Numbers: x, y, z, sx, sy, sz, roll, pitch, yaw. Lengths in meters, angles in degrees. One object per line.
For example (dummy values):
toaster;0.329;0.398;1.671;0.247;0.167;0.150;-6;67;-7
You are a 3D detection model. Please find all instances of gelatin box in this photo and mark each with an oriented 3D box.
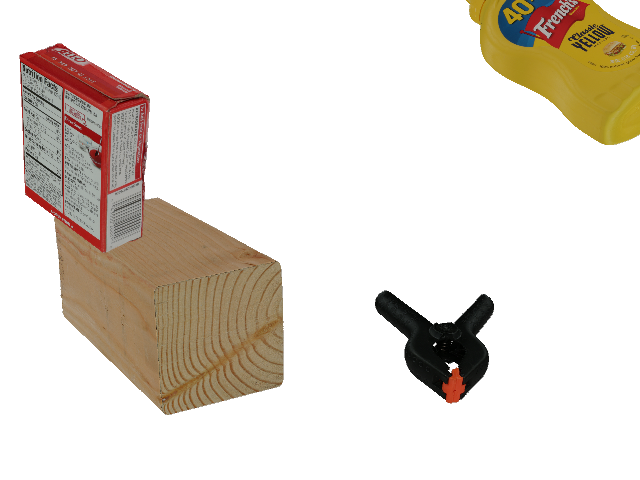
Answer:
gelatin box;-0.125;-0.049;0.565;0.073;0.089;0.030;32;39;31

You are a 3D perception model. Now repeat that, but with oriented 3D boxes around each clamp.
clamp;0.128;0.095;1.031;0.120;0.039;0.171;-7;31;-7

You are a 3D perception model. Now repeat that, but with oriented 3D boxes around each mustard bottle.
mustard bottle;0.181;-0.152;0.819;0.096;0.058;0.192;-34;55;-20

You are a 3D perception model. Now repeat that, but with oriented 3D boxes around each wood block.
wood block;-0.114;0.039;0.769;0.090;0.090;0.206;-11;19;-29
